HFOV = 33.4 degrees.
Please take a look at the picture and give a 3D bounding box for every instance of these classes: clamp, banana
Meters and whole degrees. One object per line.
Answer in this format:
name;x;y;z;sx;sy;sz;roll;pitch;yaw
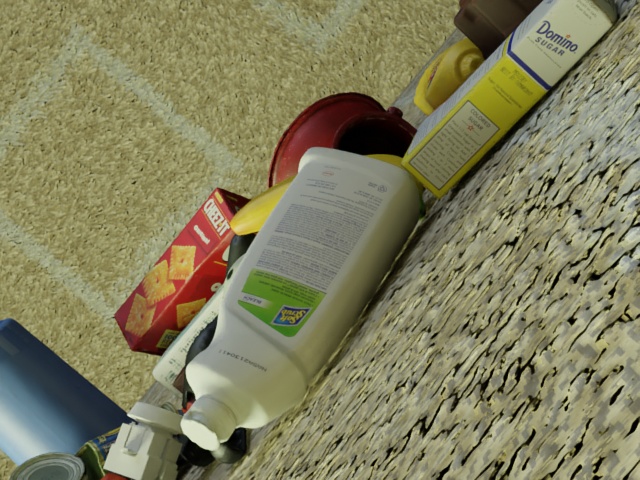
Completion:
clamp;-0.075;0.078;0.952;0.039;0.120;0.171;5;52;48
clamp;-0.064;0.117;0.841;0.164;0.036;0.210;-62;7;-28
banana;0.011;-0.040;0.888;0.198;0.037;0.069;-6;31;38

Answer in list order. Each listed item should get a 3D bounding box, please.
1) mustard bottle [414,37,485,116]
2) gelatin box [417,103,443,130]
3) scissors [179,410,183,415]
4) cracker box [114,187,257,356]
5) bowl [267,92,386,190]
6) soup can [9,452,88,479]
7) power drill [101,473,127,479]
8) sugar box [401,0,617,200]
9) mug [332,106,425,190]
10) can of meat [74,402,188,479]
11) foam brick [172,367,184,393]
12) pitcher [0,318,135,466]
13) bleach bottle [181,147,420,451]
mustard bottle;0.147;-0.171;1.101;0.096;0.058;0.191;-46;4;3
gelatin box;0.109;-0.097;1.035;0.089;0.030;0.073;-52;6;-27
scissors;-0.153;0.201;1.252;0.096;0.016;0.202;-51;4;-17
cracker box;-0.119;0.054;1.290;0.214;0.072;0.163;-48;-38;19
bowl;0.028;-0.064;1.072;0.162;0.162;0.055;-50;46;-3
soup can;-0.231;0.247;0.938;0.068;0.068;0.102;-56;-34;-60
power drill;-0.175;0.241;0.810;0.184;0.057;0.187;-49;3;2
sugar box;0.137;-0.114;0.774;0.176;0.048;0.093;-44;6;26
mug;0.048;-0.069;0.979;0.082;0.093;0.117;127;163;-65
can of meat;-0.171;0.197;0.965;0.083;0.057;0.102;-22;-13;-31
foam brick;-0.108;0.134;1.123;0.078;0.051;0.053;-48;4;21
pitcher;-0.299;0.202;1.211;0.144;0.243;0.149;-49;10;-27
bleach bottle;-0.023;0.039;0.737;0.250;0.103;0.068;-54;-32;-38
